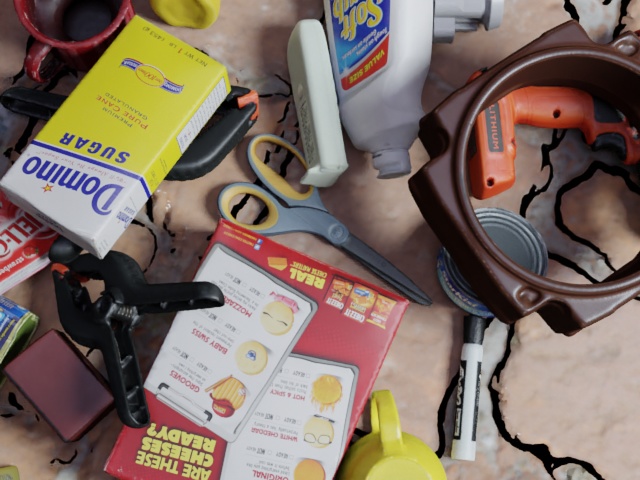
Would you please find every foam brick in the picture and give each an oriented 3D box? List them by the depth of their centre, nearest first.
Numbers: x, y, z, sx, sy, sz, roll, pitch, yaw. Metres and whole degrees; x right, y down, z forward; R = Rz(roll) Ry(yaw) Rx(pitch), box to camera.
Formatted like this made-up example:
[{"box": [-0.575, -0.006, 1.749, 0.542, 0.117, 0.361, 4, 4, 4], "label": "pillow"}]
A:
[{"box": [-0.202, 0.115, 0.845, 0.051, 0.053, 0.078, -43, 85, -7], "label": "foam brick"}]

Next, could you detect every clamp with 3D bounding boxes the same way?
[{"box": [-0.146, 0.050, 0.820, 0.120, 0.039, 0.172, -47, 53, 0], "label": "clamp"}, {"box": [-0.154, -0.089, 0.881, 0.209, 0.036, 0.164, -25, 71, -12], "label": "clamp"}]

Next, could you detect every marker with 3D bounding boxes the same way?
[{"box": [0.121, 0.117, 0.863, 0.020, 0.020, 0.121, 7, 80, 1], "label": "marker"}]

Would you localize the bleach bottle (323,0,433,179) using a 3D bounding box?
[{"box": [0.054, -0.177, 0.877, 0.103, 0.067, 0.251, -12, 80, 37], "label": "bleach bottle"}]

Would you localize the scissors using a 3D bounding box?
[{"box": [-0.006, 0.001, 0.883, 0.096, 0.016, 0.202, -37, 82, -8], "label": "scissors"}]

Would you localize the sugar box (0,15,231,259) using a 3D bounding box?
[{"box": [-0.157, -0.082, 0.833, 0.093, 0.048, 0.176, 30, 71, 12], "label": "sugar box"}]

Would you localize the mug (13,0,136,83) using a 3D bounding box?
[{"box": [-0.203, -0.179, 0.879, 0.093, 0.081, 0.117, 30, 81, 4], "label": "mug"}]

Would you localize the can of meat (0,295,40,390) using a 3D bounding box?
[{"box": [-0.285, 0.081, 0.848, 0.084, 0.057, 0.102, 29, 81, 3], "label": "can of meat"}]

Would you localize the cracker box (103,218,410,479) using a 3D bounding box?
[{"box": [-0.047, 0.114, 0.837, 0.164, 0.072, 0.213, 23, 82, 5], "label": "cracker box"}]

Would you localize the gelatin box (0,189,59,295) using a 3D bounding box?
[{"box": [-0.255, -0.001, 0.852, 0.073, 0.030, 0.089, 42, 43, 7], "label": "gelatin box"}]

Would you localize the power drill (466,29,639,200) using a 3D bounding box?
[{"box": [0.217, -0.079, 0.879, 0.187, 0.057, 0.184, -6, 79, -4], "label": "power drill"}]

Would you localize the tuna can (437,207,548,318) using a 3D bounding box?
[{"box": [0.138, 0.019, 0.863, 0.086, 0.034, 0.086, 2, 67, -5], "label": "tuna can"}]

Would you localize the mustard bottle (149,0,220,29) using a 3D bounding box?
[{"box": [-0.102, -0.281, 0.889, 0.058, 0.096, 0.191, 6, 81, 1], "label": "mustard bottle"}]
